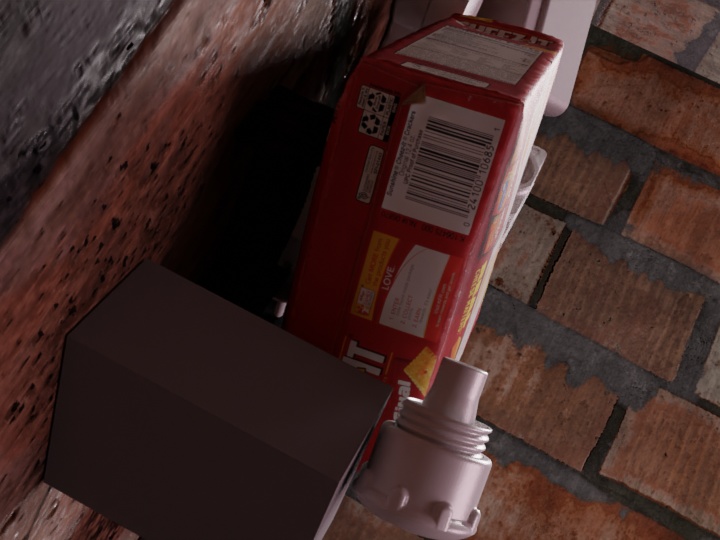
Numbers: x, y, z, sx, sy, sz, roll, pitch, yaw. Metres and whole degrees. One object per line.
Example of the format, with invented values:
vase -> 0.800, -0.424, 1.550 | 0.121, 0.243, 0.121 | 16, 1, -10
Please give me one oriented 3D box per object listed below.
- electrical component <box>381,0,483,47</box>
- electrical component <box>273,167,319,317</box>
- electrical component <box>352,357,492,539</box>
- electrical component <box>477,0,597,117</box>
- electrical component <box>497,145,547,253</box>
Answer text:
electrical component -> 0.050, -0.116, 0.629 | 0.052, 0.074, 0.138 | -55, 170, -47
electrical component -> -0.030, -0.009, 0.562 | 0.077, 0.044, 0.079 | -55, 169, -50
electrical component -> 0.028, 0.063, 0.390 | 0.048, 0.048, 0.062 | 25, 85, -83
electrical component -> 0.097, -0.159, 0.674 | 0.057, 0.078, 0.113 | 15, 91, -43
electrical component -> 0.086, -0.057, 0.976 | 0.186, 0.105, 0.060 | -58, 171, -34
